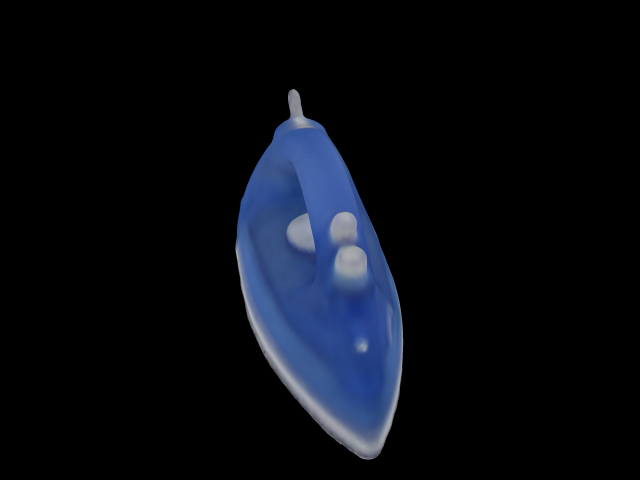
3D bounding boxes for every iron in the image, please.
[{"bbox_3d":[0.004,0.001,0.400,0.119,0.141,0.257,-8,35,-11],"label":"iron"}]
